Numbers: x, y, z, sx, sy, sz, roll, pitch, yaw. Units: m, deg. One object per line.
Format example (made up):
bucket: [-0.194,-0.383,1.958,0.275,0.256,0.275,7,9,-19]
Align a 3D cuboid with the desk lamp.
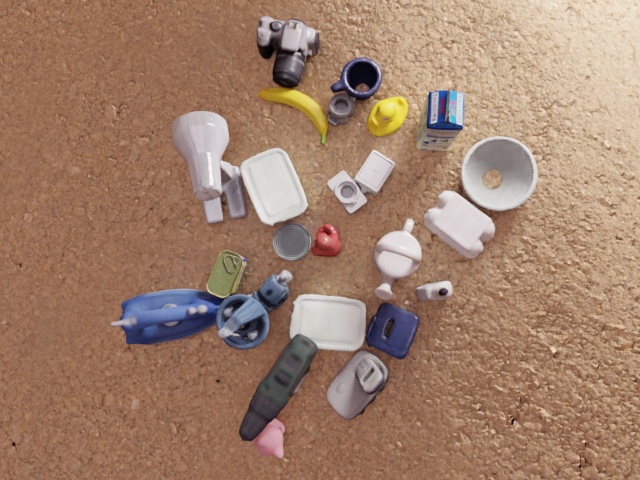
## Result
desk lamp: [-0.235,-0.153,1.242,0.118,0.203,0.213,-13,-5,2]

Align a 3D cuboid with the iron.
iron: [-0.320,0.163,1.256,0.258,0.119,0.141,-11,-5,2]

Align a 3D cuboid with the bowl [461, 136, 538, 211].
bowl: [0.393,-0.142,1.281,0.167,0.167,0.075,0,-5,3]

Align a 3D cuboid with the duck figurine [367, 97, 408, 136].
duck figurine: [0.155,-0.289,1.299,0.104,0.077,0.086,-40,-6,-1]

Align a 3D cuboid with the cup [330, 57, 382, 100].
cup: [0.081,-0.351,1.303,0.117,0.092,0.095,-21,-5,1]

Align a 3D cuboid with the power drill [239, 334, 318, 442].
power drill: [-0.081,0.301,1.200,0.075,0.230,0.208,32,-3,5]

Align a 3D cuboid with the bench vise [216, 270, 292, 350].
bench vise: [-0.152,0.141,1.211,0.121,0.207,0.220,25,-3,5]

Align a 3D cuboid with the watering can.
watering can: [0.164,0.040,1.217,0.101,0.173,0.194,-1,-5,3]

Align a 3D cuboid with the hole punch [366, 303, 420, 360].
hole punch: [0.157,0.200,1.256,0.101,0.109,0.091,22,-3,4]

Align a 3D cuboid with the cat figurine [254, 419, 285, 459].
cat figurine: [-0.116,0.408,1.239,0.067,0.128,0.118,-15,-5,2]

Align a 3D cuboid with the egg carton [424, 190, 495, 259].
egg carton: [0.312,-0.036,1.279,0.150,0.107,0.069,37,-2,5]

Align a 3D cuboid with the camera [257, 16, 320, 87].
camera: [-0.083,-0.431,1.314,0.143,0.137,0.101,12,-4,4]

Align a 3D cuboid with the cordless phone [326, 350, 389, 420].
cordless phone: [0.081,0.313,1.204,0.094,0.147,0.185,37,-2,5]

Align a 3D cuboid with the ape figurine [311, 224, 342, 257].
ape figurine: [0.012,0.005,1.279,0.078,0.076,0.092,-41,-6,-1]

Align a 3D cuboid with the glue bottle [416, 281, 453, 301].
glue bottle: [0.250,0.110,1.218,0.078,0.037,0.173,-13,-5,2]
